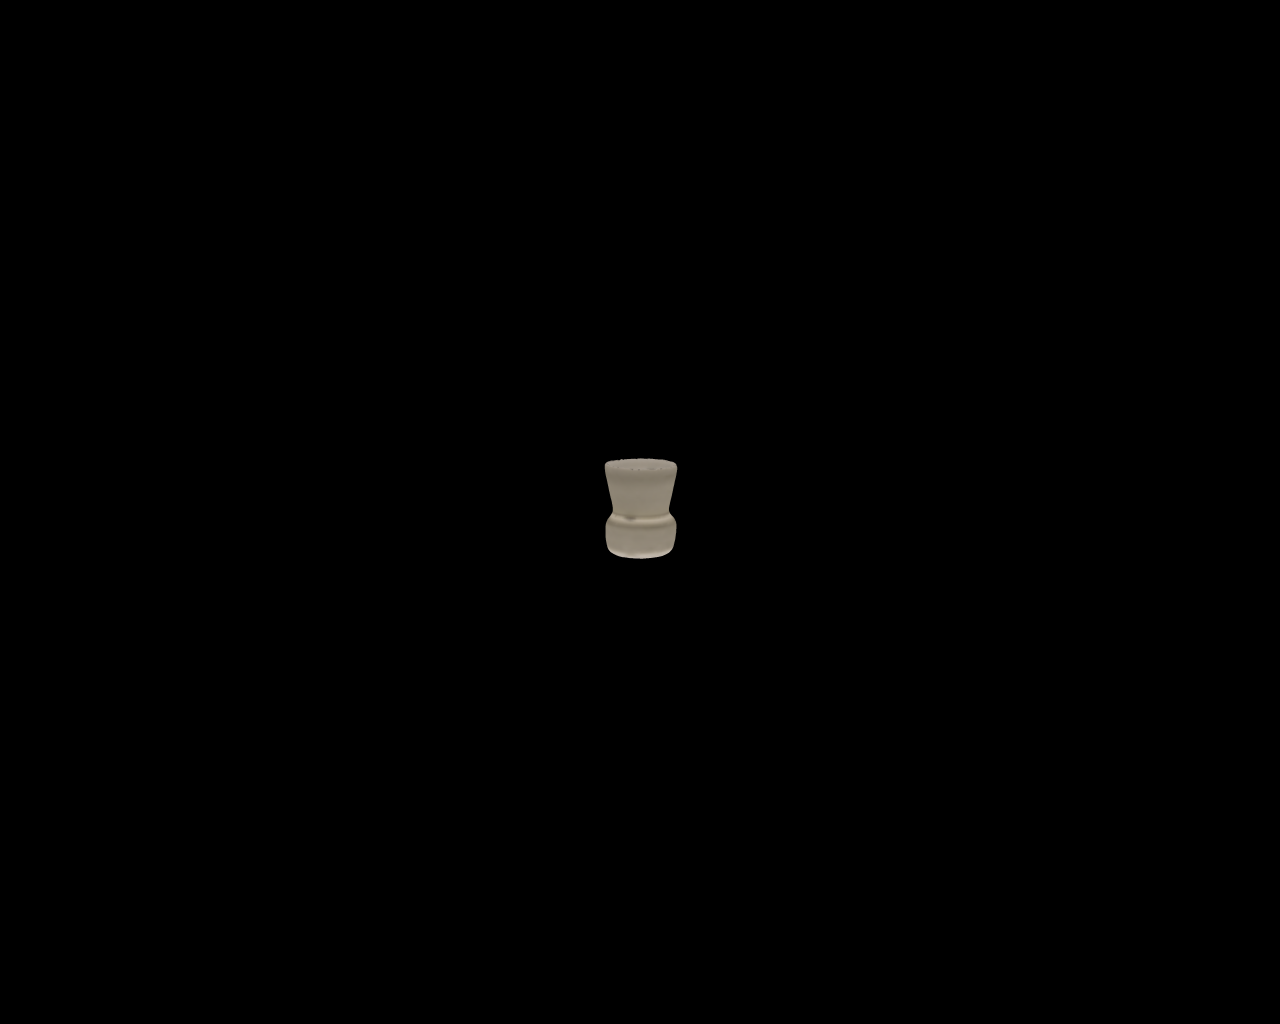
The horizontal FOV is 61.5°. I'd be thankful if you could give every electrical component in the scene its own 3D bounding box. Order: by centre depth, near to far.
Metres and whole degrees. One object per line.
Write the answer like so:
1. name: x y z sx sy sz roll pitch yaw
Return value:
1. electrical component: 0.001 -0.003 0.650 0.045 0.055 0.045 0 11 0
